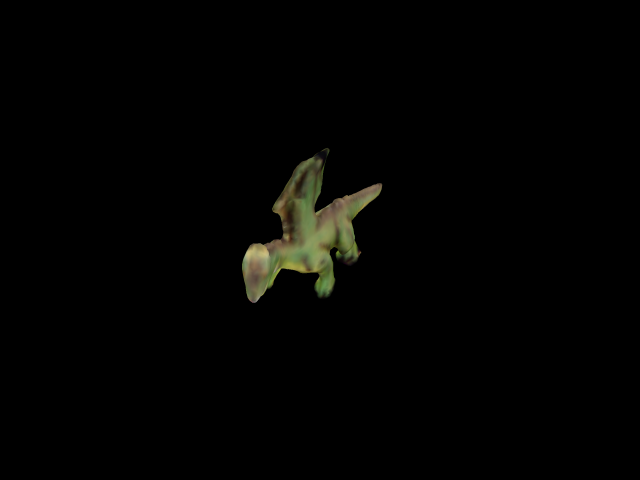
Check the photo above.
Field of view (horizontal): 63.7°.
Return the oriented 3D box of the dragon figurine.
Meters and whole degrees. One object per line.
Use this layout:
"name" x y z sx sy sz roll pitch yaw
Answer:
"dragon figurine" 0.003 -0.043 0.850 0.123 0.418 0.237 25 -35 19
